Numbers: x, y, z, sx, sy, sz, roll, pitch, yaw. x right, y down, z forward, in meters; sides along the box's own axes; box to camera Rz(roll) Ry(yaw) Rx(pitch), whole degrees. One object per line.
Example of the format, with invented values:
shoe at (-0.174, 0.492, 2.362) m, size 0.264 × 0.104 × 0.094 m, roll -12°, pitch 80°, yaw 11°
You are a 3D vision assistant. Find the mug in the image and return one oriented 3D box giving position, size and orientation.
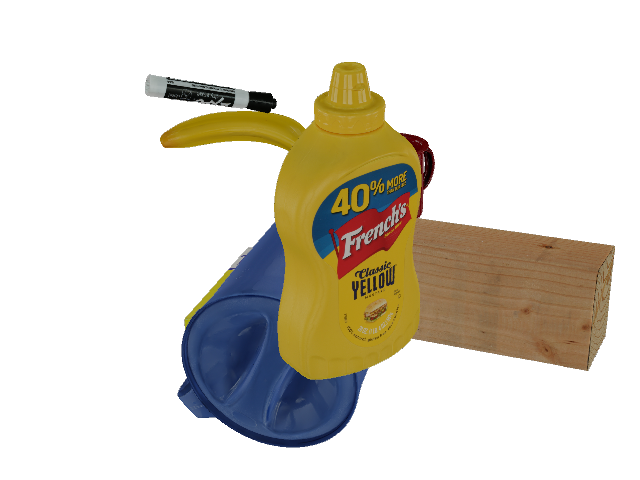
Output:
mug at (0.080, -0.069, 1.168) m, size 0.117 × 0.081 × 0.093 m, roll -20°, pitch 29°, yaw -37°

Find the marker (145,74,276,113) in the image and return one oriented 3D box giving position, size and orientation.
marker at (-0.097, -0.131, 0.963) m, size 0.121 × 0.020 × 0.020 m, roll 5°, pitch -2°, yaw -22°

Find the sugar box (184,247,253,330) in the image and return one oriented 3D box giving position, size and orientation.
sugar box at (-0.057, 0.059, 1.043) m, size 0.093 × 0.048 × 0.176 m, roll 6°, pitch 26°, yaw 14°

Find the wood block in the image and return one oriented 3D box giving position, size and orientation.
wood block at (0.146, 0.042, 0.951) m, size 0.206 × 0.090 × 0.090 m, roll 9°, pitch 18°, yaw 22°

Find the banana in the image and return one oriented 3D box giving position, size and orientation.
banana at (-0.094, -0.130, 1.292) m, size 0.198 × 0.037 × 0.069 m, roll 8°, pitch 40°, yaw 15°

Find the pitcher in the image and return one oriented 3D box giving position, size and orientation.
pitcher at (-0.012, 0.044, 0.851) m, size 0.149 × 0.145 × 0.242 m, roll 12°, pitch 32°, yaw 13°

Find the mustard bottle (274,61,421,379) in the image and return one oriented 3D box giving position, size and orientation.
mustard bottle at (0.018, -0.014, 0.643) m, size 0.096 × 0.192 × 0.058 m, roll -19°, pitch 34°, yaw -29°
